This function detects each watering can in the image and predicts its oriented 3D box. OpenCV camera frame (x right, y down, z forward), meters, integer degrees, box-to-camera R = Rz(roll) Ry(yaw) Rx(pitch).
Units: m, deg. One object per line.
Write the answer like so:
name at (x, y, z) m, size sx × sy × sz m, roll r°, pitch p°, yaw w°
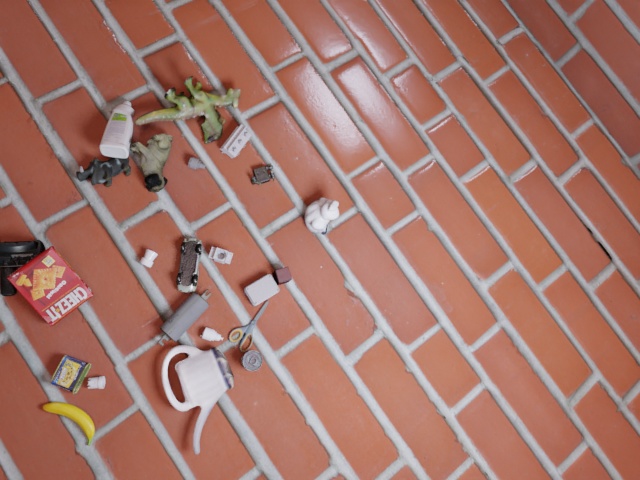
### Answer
watering can at (-0.393, 0.508, 1.731) m, size 0.226 × 0.350 × 0.102 m, roll -21°, pitch -11°, yaw -18°

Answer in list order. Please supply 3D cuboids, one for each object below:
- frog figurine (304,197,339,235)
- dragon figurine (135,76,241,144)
frog figurine at (0.006, -0.099, 1.968) m, size 0.122 × 0.139 × 0.157 m, roll 25°, pitch -19°, yaw -5°
dragon figurine at (-0.480, -0.485, 2.000) m, size 0.415 × 0.242 × 0.121 m, roll -43°, pitch 6°, yaw -19°
